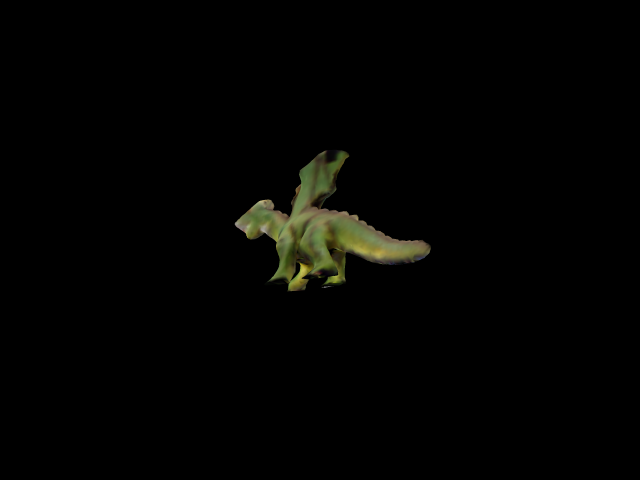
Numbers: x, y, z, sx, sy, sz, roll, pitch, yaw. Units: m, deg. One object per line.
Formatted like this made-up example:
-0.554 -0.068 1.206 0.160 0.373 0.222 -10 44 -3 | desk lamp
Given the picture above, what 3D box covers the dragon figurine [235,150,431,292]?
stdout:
0.003 -0.043 0.850 0.407 0.247 0.121 -16 -25 38 | dragon figurine
